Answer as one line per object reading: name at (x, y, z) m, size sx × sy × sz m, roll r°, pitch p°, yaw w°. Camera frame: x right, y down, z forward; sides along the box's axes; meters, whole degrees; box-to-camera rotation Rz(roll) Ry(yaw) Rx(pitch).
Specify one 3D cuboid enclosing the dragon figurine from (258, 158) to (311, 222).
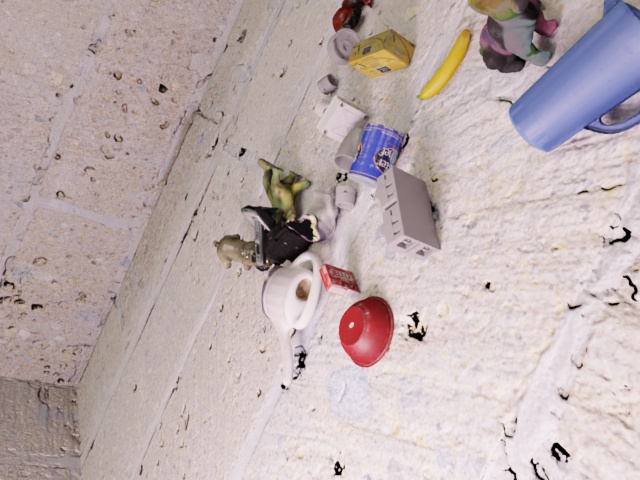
dragon figurine at (-0.151, -0.124, 1.685) m, size 0.415 × 0.122 × 0.241 m, roll 34°, pitch 108°, yaw 60°

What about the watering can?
watering can at (-0.086, 0.193, 1.378) m, size 0.224 × 0.103 × 0.351 m, roll -1°, pitch 70°, yaw 58°

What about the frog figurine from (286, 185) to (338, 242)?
frog figurine at (0.004, -0.072, 1.437) m, size 0.162 × 0.122 × 0.135 m, roll -46°, pitch 4°, yaw -37°
